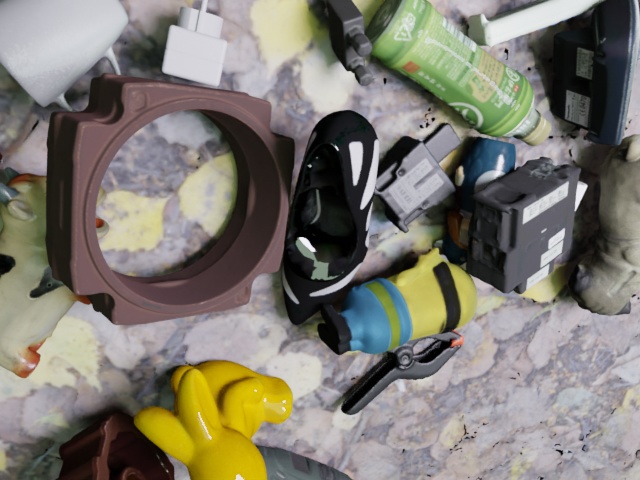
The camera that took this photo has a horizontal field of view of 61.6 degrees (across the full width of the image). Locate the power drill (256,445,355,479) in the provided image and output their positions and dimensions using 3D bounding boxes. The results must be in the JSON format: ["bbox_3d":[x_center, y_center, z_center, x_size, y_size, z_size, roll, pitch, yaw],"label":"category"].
[{"bbox_3d":[-0.039,0.373,0.677,0.232,0.086,0.207,40,99,-21],"label":"power drill"}]

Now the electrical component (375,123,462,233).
[{"bbox_3d":[0.110,-0.074,0.583,0.119,0.048,0.074,-37,114,2],"label":"electrical component"}]

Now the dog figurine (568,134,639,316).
[{"bbox_3d":[0.349,-0.010,0.627,0.172,0.121,0.190,33,99,-21],"label":"dog figurine"}]

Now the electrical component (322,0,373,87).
[{"bbox_3d":[0.026,-0.194,0.512,0.021,0.094,0.063,-22,150,-6],"label":"electrical component"}]

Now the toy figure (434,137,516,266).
[{"bbox_3d":[0.175,-0.038,0.609,0.064,0.058,0.154,18,107,18],"label":"toy figure"}]

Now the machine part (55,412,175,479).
[{"bbox_3d":[-0.201,0.272,0.555,0.056,0.179,0.179,-30,113,-1],"label":"machine part"}]

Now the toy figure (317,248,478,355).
[{"bbox_3d":[0.090,0.079,0.599,0.180,0.082,0.089,-20,74,-22],"label":"toy figure"}]

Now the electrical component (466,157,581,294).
[{"bbox_3d":[0.215,-0.008,0.576,0.115,0.058,0.134,-25,128,-24],"label":"electrical component"}]

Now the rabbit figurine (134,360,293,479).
[{"bbox_3d":[-0.098,0.197,0.552,0.122,0.173,0.162,-39,117,5],"label":"rabbit figurine"}]

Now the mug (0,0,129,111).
[{"bbox_3d":[-0.211,-0.166,0.452,0.107,0.081,0.109,-41,111,-8],"label":"mug"}]

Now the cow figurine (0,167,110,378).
[{"bbox_3d":[-0.268,0.020,0.499,0.127,0.086,0.195,37,96,-29],"label":"cow figurine"}]

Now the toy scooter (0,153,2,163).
[{"bbox_3d":[-0.362,-0.106,0.435,0.184,0.075,0.135,5,107,-20],"label":"toy scooter"}]

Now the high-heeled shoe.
[{"bbox_3d":[-0.001,-0.002,0.511,0.086,0.145,0.248,20,109,9],"label":"high-heeled shoe"}]

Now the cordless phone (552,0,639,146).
[{"bbox_3d":[0.345,-0.204,0.570,0.184,0.089,0.146,-36,139,-7],"label":"cordless phone"}]

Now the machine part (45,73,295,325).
[{"bbox_3d":[-0.125,-0.034,0.474,0.201,0.087,0.200,-4,109,-41],"label":"machine part"}]
